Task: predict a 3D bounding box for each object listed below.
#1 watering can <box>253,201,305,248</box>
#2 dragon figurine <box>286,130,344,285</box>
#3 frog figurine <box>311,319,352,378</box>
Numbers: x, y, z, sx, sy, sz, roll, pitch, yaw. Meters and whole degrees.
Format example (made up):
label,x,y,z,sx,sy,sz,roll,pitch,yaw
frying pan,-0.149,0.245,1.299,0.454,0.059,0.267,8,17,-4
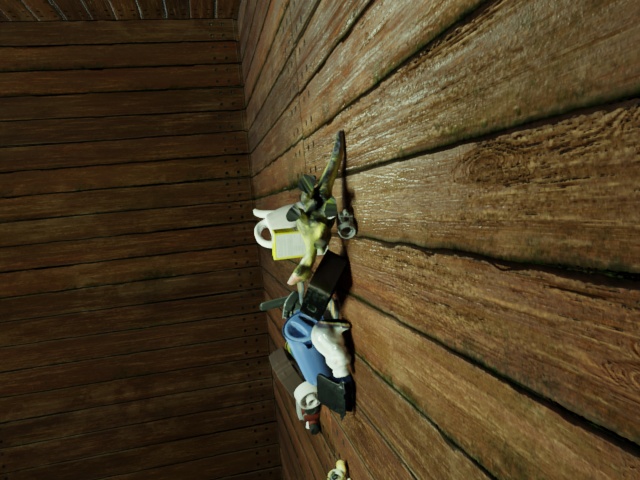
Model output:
label,x,y,z,sx,sy,sz,roll,pitch,yaw
watering can,-0.129,-0.075,1.808,0.354,0.225,0.102,-120,9,-62
dragon figurine,0.004,-0.070,1.393,0.239,0.122,0.415,74,-143,-71
frog figurine,0.032,0.314,1.491,0.137,0.122,0.160,-1,83,58
